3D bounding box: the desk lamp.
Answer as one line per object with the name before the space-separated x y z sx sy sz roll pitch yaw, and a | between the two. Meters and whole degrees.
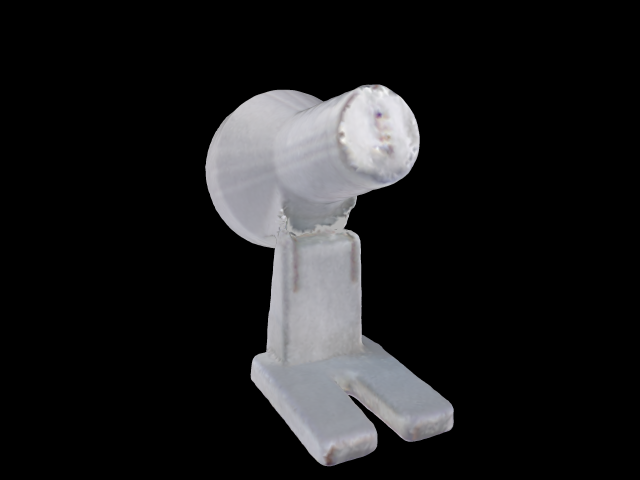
desk lamp | 0.004 0.001 0.400 0.118 0.214 0.202 -8 18 -26
